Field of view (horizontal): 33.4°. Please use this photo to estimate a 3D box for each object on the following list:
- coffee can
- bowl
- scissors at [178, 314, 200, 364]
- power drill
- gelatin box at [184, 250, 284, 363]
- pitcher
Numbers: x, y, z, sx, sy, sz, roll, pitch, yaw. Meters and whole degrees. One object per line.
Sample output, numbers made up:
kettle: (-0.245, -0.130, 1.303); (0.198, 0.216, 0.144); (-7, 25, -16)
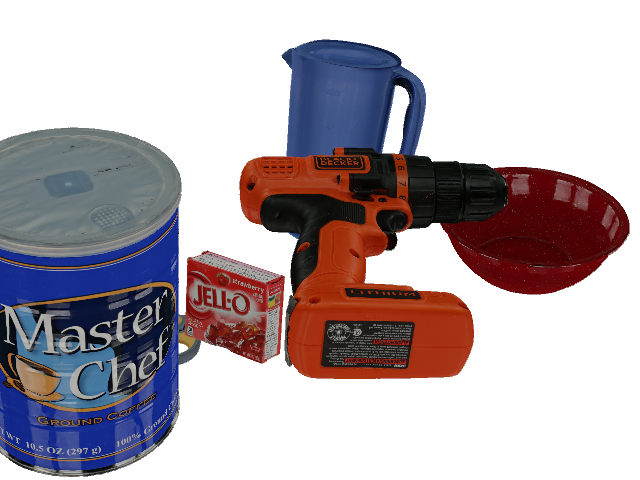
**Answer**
coffee can: (-0.120, 0.030, 0.525); (0.103, 0.140, 0.103); (3, 34, -3)
bowl: (0.177, -0.002, 0.913); (0.162, 0.055, 0.162); (0, 33, 0)
scissors: (-0.115, 0.094, 1.149); (0.201, 0.016, 0.096); (-8, 31, -24)
power drill: (0.042, 0.006, 0.672); (0.184, 0.057, 0.187); (-1, 34, -4)
gelatin box: (-0.075, 0.056, 0.911); (0.089, 0.073, 0.030); (17, 23, 31)
pitcher: (0.028, -0.117, 1.318); (0.144, 0.243, 0.149); (-3, 25, -23)
